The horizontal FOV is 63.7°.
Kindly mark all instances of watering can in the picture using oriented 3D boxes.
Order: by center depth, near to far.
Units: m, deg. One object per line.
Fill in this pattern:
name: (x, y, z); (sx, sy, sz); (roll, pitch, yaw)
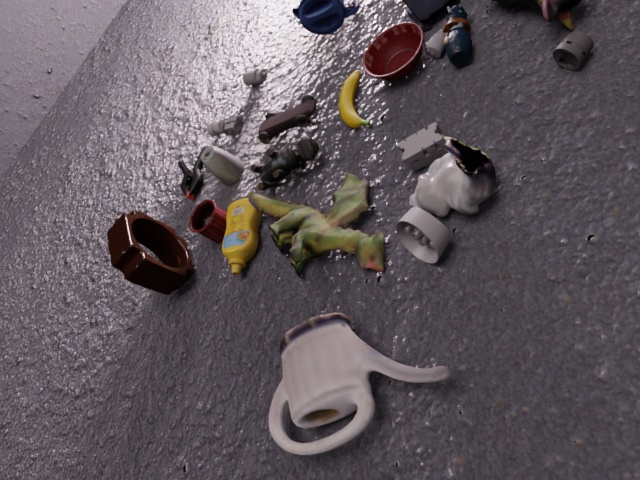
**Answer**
watering can: (0.043, 0.224, 0.889); (0.344, 0.102, 0.229); (-33, 48, 18)

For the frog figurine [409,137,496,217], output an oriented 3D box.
frog figurine: (0.245, -0.096, 0.957); (0.140, 0.123, 0.156); (58, 140, 35)

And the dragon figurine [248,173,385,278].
dragon figurine: (0.003, -0.057, 1.124); (0.243, 0.119, 0.418); (-33, 48, -5)
